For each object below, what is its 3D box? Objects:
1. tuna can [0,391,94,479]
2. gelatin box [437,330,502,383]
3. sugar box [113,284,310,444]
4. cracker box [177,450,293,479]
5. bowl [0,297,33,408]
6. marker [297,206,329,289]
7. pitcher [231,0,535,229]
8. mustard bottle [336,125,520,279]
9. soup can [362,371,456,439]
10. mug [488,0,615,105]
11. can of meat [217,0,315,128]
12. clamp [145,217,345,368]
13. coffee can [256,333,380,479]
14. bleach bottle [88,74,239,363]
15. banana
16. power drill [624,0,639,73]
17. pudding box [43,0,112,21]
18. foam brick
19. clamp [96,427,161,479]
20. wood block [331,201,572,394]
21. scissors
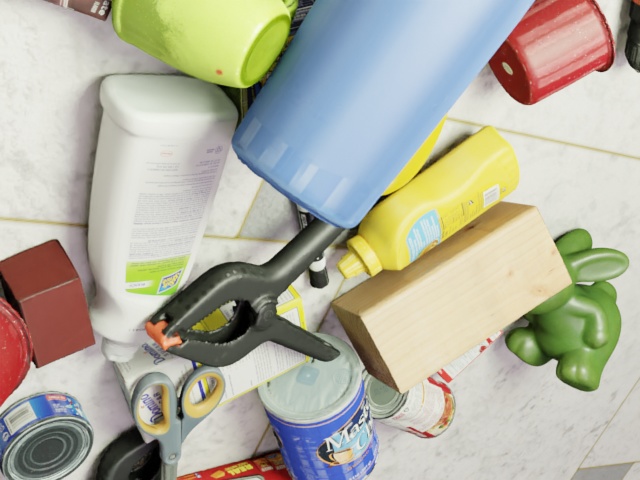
[{"bbox_3d":[-0.242,0.175,0.932,0.086,0.034,0.086,-21,135,-23],"label":"tuna can"},{"bbox_3d":[0.153,0.108,1.186,0.089,0.030,0.073,-43,138,1],"label":"gelatin box"},{"bbox_3d":[-0.097,0.108,0.980,0.176,0.048,0.093,-23,136,-16],"label":"sugar box"},{"bbox_3d":[-0.046,0.314,1.066,0.163,0.214,0.072,-8,126,-34],"label":"cracker box"},{"bbox_3d":[-0.291,0.100,0.774,0.162,0.055,0.162,-7,131,-9],"label":"bowl"},{"bbox_3d":[-0.006,0.001,0.977,0.020,0.020,0.121,-27,137,-17],"label":"marker"},{"bbox_3d":[0.051,-0.131,0.748,0.149,0.145,0.243,33,96,-25],"label":"pitcher"},{"bbox_3d":[0.097,-0.025,1.004,0.191,0.058,0.096,-36,157,-7],"label":"mustard bottle"},{"bbox_3d":[0.095,0.175,1.169,0.068,0.069,0.102,-50,138,9],"label":"soup can"},{"bbox_3d":[0.192,-0.181,0.933,0.081,0.093,0.117,-29,107,-7],"label":"mug"},{"bbox_3d":[-0.033,-0.132,0.813,0.083,0.057,0.102,-19,134,-22],"label":"can of meat"},{"bbox_3d":[-0.049,0.046,0.903,0.209,0.036,0.165,-7,118,-40],"label":"clamp"},{"bbox_3d":[0.000,0.175,1.069,0.102,0.103,0.140,-30,138,-14],"label":"coffee can"},{"bbox_3d":[-0.142,-0.005,0.835,0.102,0.068,0.251,-4,129,-34],"label":"bleach bottle"},{"bbox_3d":[0.081,-0.112,0.934,0.069,0.037,0.198,4,122,-39],"label":"banana"},{"bbox_3d":[0.380,-0.259,1.025,0.187,0.057,0.184,-18,134,-25],"label":"power drill"},{"bbox_3d":[-0.155,-0.204,0.668,0.089,0.039,0.114,11,117,-44],"label":"pudding box"},{"bbox_3d":[-0.213,0.050,0.832,0.051,0.053,0.078,-22,135,-21],"label":"foam brick"},{"bbox_3d":[-0.197,0.241,1.020,0.120,0.039,0.171,5,115,-46],"label":"clamp"},{"bbox_3d":[0.128,0.052,1.050,0.206,0.091,0.090,-31,104,-12],"label":"wood block"},{"bbox_3d":[-0.121,0.182,0.980,0.096,0.016,0.202,-25,137,-15],"label":"scissors"}]
